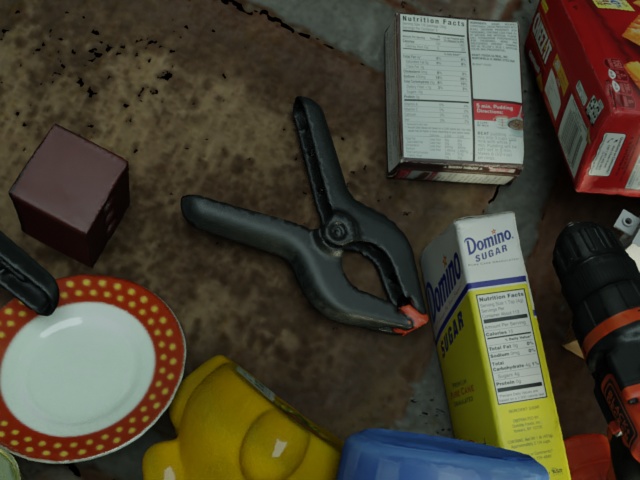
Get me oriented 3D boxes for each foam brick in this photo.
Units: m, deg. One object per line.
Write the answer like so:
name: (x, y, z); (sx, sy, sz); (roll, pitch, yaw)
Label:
foam brick: (-0.150, -0.026, 0.649); (0.051, 0.078, 0.053); (28, 72, 0)

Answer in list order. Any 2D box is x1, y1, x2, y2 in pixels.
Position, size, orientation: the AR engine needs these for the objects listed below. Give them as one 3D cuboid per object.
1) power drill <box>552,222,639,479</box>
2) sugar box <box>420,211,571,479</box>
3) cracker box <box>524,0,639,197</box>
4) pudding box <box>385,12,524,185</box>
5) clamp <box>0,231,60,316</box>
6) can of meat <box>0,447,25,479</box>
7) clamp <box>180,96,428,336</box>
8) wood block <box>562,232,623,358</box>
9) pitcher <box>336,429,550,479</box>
power drill: (0.168, 0.106, 0.607); (0.057, 0.188, 0.184); (-11, 52, -5)
sugar box: (0.105, 0.080, 0.658); (0.048, 0.093, 0.176); (-10, 76, -12)
cracker box: (0.260, -0.100, 0.708); (0.213, 0.072, 0.164); (4, 43, -8)
pudding box: (0.092, -0.097, 0.732); (0.090, 0.039, 0.113); (2, 73, -8)
clamp: (-0.262, -0.031, 0.620); (0.164, 0.036, 0.210); (-11, 60, -39)
can of meat: (-0.186, 0.168, 0.587); (0.057, 0.084, 0.102); (-10, 77, -13)
clamp: (-0.005, 0.001, 0.688); (0.120, 0.039, 0.171); (-35, 84, -16)
wood block: (0.277, 0.074, 0.691); (0.206, 0.090, 0.090); (30, 71, -1)
pitcher: (0.058, 0.226, 0.545); (0.145, 0.149, 0.243); (6, 83, 23)
